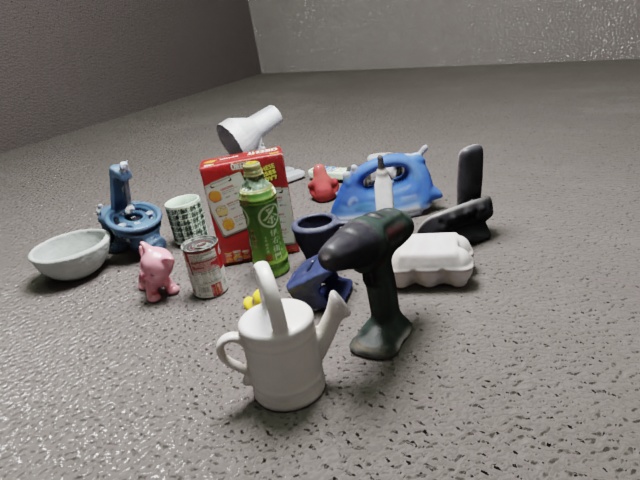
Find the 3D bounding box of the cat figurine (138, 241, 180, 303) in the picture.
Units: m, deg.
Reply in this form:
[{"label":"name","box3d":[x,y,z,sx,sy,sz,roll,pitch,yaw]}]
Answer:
[{"label":"cat figurine","box3d":[-0.314,0.049,1.084,0.067,0.118,0.127,-22,27,-27]}]

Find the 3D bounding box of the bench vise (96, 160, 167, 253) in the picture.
[{"label":"bench vise","box3d":[-0.444,-0.068,1.261,0.206,0.220,0.122,1,26,22]}]

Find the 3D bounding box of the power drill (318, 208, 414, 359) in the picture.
[{"label":"power drill","box3d":[0.075,0.058,0.815,0.075,0.209,0.230,5,28,28]}]

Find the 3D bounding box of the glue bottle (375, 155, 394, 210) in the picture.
[{"label":"glue bottle","box3d":[0.131,-0.090,1.165,0.037,0.173,0.078,-4,25,11]}]

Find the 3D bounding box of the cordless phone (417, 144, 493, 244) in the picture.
[{"label":"cordless phone","box3d":[0.256,-0.084,1.091,0.148,0.185,0.093,-20,27,-23]}]

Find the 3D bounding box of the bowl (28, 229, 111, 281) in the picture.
[{"label":"bowl","box3d":[-0.526,0.041,1.229,0.167,0.075,0.167,-7,24,4]}]

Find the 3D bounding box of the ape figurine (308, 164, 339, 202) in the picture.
[{"label":"ape figurine","box3d":[0.006,-0.147,1.434,0.077,0.092,0.076,-3,25,13]}]

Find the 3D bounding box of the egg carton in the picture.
[{"label":"egg carton","box3d":[0.191,0.035,0.995,0.150,0.069,0.107,-3,25,14]}]

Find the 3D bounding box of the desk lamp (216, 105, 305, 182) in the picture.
[{"label":"desk lamp","box3d":[-0.164,-0.251,1.575,0.204,0.214,0.117,-24,28,-29]}]

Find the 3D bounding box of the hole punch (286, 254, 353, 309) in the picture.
[{"label":"hole punch","box3d":[-0.004,0.061,0.979,0.101,0.091,0.109,-1,25,18]}]

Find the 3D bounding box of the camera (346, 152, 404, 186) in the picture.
[{"label":"camera","box3d":[0.138,-0.170,1.428,0.136,0.101,0.143,1,26,21]}]

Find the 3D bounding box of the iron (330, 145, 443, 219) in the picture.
[{"label":"iron","box3d":[0.134,-0.124,1.278,0.258,0.142,0.118,-11,24,-5]}]

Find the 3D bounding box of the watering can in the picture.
[{"label":"watering can","box3d":[-0.048,0.114,0.752,0.173,0.194,0.100,-23,28,-28]}]

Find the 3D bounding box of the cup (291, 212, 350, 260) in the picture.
[{"label":"cup","box3d":[0.010,0.004,1.096,0.117,0.095,0.092,-4,25,12]}]

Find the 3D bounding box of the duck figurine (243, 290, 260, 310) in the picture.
[{"label":"duck figurine","box3d":[-0.074,0.115,0.892,0.104,0.086,0.078,3,27,26]}]
